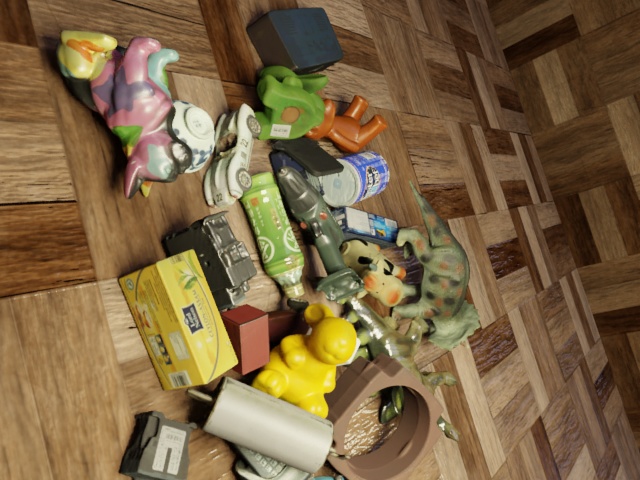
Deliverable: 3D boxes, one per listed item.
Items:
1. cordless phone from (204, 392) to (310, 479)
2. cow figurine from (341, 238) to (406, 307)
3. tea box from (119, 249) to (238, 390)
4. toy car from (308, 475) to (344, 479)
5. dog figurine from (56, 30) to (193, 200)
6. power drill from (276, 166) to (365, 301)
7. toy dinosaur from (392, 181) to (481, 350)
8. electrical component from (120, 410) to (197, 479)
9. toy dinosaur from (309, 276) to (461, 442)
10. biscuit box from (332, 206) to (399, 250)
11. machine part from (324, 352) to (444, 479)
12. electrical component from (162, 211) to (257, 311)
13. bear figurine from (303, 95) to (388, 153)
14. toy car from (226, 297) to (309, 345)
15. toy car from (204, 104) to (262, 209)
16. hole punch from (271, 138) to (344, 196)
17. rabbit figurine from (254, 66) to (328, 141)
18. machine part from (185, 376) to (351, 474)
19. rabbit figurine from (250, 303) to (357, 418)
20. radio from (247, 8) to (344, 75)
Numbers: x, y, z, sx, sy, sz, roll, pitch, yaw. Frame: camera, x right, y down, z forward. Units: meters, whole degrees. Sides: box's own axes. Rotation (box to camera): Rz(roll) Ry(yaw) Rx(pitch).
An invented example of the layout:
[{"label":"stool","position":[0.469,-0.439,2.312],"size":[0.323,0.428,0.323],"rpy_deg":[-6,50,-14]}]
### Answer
[{"label":"cordless phone","position":[-0.083,0.284,0.807],"size":[0.184,0.088,0.146],"rpy_deg":[50,38,6]},{"label":"cow figurine","position":[0.102,0.061,1.061],"size":[0.127,0.085,0.195],"rpy_deg":[21,17,-36]},{"label":"tea box","position":[-0.192,0.109,0.727],"size":[0.068,0.098,0.169],"rpy_deg":[-23,94,-53]},{"label":"toy car","position":[0.044,0.446,0.859],"size":[0.161,0.103,0.109],"rpy_deg":[40,47,-30]},{"label":"dog figurine","position":[-0.273,-0.168,0.751],"size":[0.108,0.192,0.219],"rpy_deg":[-94,-171,-84]},{"label":"power drill","position":[-0.002,-0.003,0.962],"size":[0.207,0.086,0.231],"rpy_deg":[62,6,30]},{"label":"toy dinosaur","position":[0.265,0.079,1.181],"size":[0.131,0.192,0.404],"rpy_deg":[-49,142,-61]},{"label":"electrical component","position":[-0.207,0.281,0.670],"size":[0.074,0.048,0.119],"rpy_deg":[38,46,-34]},{"label":"toy dinosaur","position":[0.143,0.235,1.079],"size":[0.471,0.105,0.198],"rpy_deg":[54,43,-6]},{"label":"biscuit box","position":[0.097,-0.023,1.172],"size":[0.202,0.063,0.059],"rpy_deg":[12,64,-49]},{"label":"machine part","position":[0.098,0.314,0.927],"size":[0.201,0.087,0.201],"rpy_deg":[-48,116,-11]},{"label":"electrical component","position":[-0.159,0.036,0.786],"size":[0.058,0.115,0.134],"rpy_deg":[-28,94,-51]},{"label":"bear figurine","position":[0.032,-0.263,1.158],"size":[0.195,0.132,0.120],"rpy_deg":[20,29,-50]},{"label":"toy car","position":[-0.088,0.142,0.863],"size":[0.202,0.053,0.089],"rpy_deg":[-3,105,-52]},{"label":"toy car","position":[-0.150,-0.143,0.913],"size":[0.056,0.074,0.202],"rpy_deg":[36,48,-41]},{"label":"hole punch","position":[-0.034,-0.139,1.061],"size":[0.116,0.092,0.142],"rpy_deg":[45,36,19]},{"label":"rabbit figurine","position":[-0.062,-0.286,1.035],"size":[0.159,0.121,0.170],"rpy_deg":[-6,47,-14]},{"label":"machine part","position":[-0.071,0.254,0.736],"size":[0.243,0.079,0.079],"rpy_deg":[26,50,-10]},{"label":"rabbit figurine","position":[0.001,0.171,0.802],"size":[0.122,0.173,0.162],"rpy_deg":[37,39,-3]},{"label":"radio","position":[-0.046,-0.430,1.179],"size":[0.229,0.073,0.131],"rpy_deg":[-37,104,-50]}]
